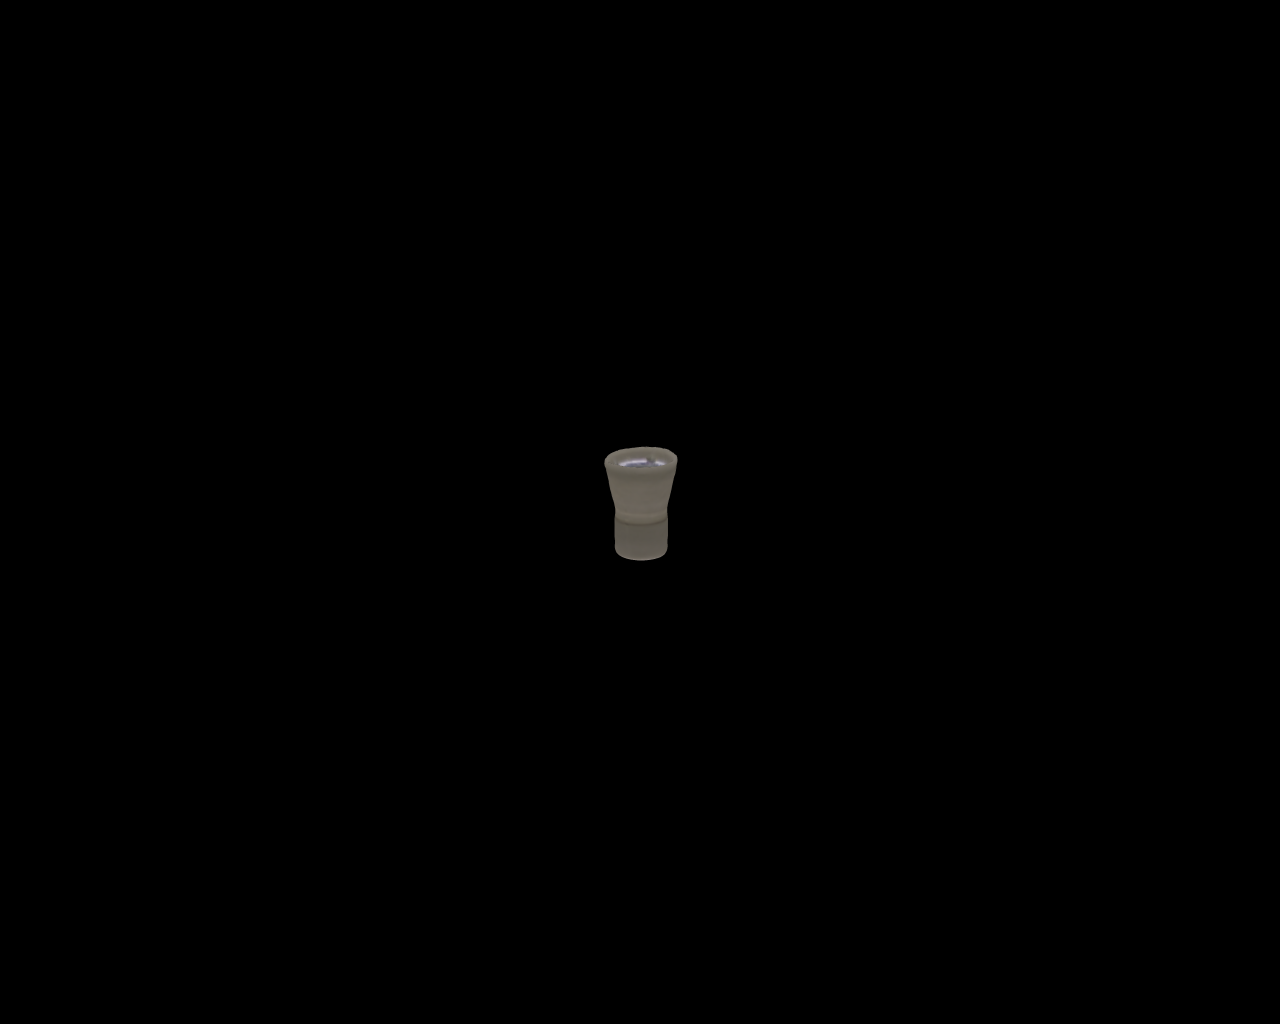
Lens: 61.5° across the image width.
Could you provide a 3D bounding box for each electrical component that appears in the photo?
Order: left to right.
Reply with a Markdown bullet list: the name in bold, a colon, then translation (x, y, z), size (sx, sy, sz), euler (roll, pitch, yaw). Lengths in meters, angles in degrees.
- **electrical component**: translation (0.001, -0.003, 0.650), size (0.044, 0.065, 0.044), euler (0, 19, 0)
